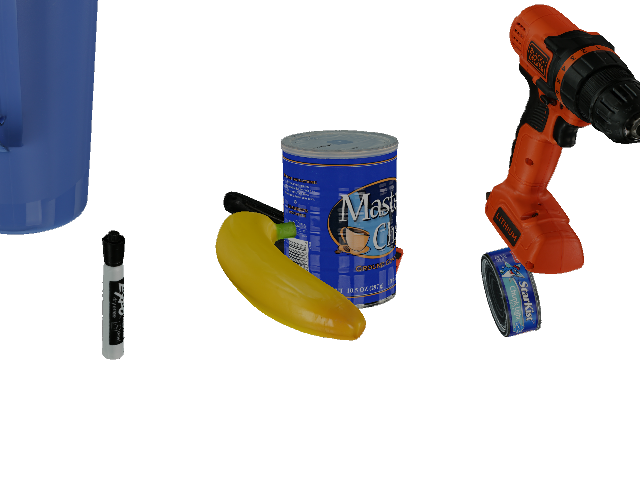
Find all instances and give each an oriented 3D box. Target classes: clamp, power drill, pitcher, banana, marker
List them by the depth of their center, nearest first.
[{"bbox_3d":[-0.029,0.015,0.685,0.069,0.037,0.198,-4,21,-13],"label":"banana"},{"bbox_3d":[-0.232,-0.127,0.797,0.145,0.243,0.148,26,33,35],"label":"pitcher"},{"bbox_3d":[0.190,-0.070,0.833,0.057,0.188,0.184,-2,34,-15],"label":"power drill"},{"bbox_3d":[-0.177,0.047,0.912,0.020,0.121,0.020,5,28,-3],"label":"marker"},{"bbox_3d":[-0.011,0.004,1.174,0.210,0.036,0.164,15,19,-6],"label":"clamp"}]

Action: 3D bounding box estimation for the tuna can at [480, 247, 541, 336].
[{"bbox_3d":[0.184,0.049,1.035,0.033,0.086,0.086,-14,1,-2],"label":"tuna can"}]

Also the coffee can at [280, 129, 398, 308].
[{"bbox_3d":[0.017,-0.021,0.949,0.103,0.140,0.103,-1,15,0],"label":"coffee can"}]
